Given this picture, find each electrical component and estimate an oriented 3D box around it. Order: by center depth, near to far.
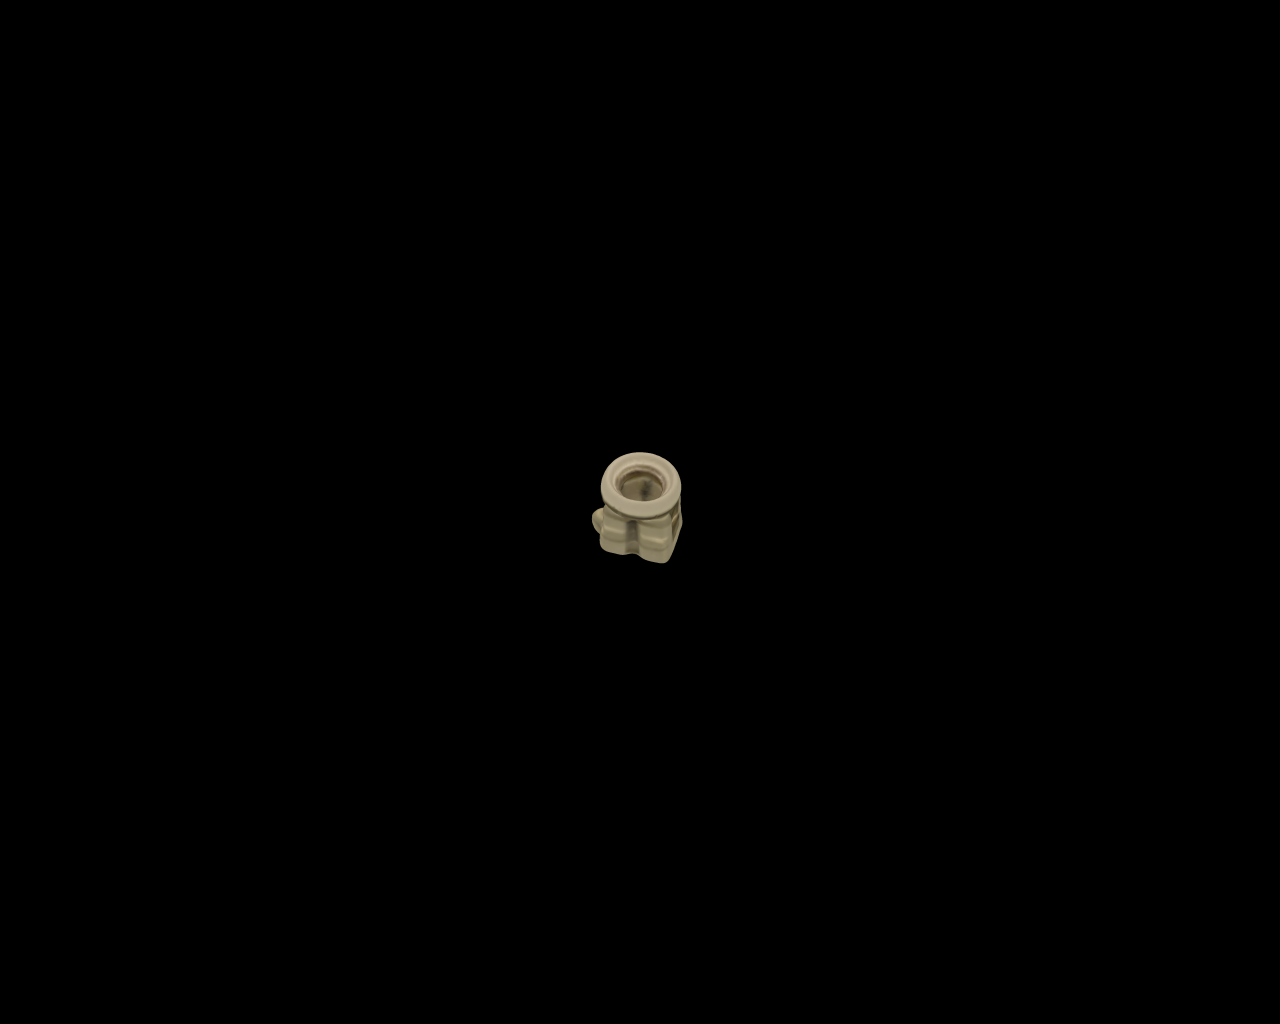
[{"bbox_3d":[0.001,-0.003,0.650,0.066,0.048,0.055,12,-39,10],"label":"electrical component"}]
